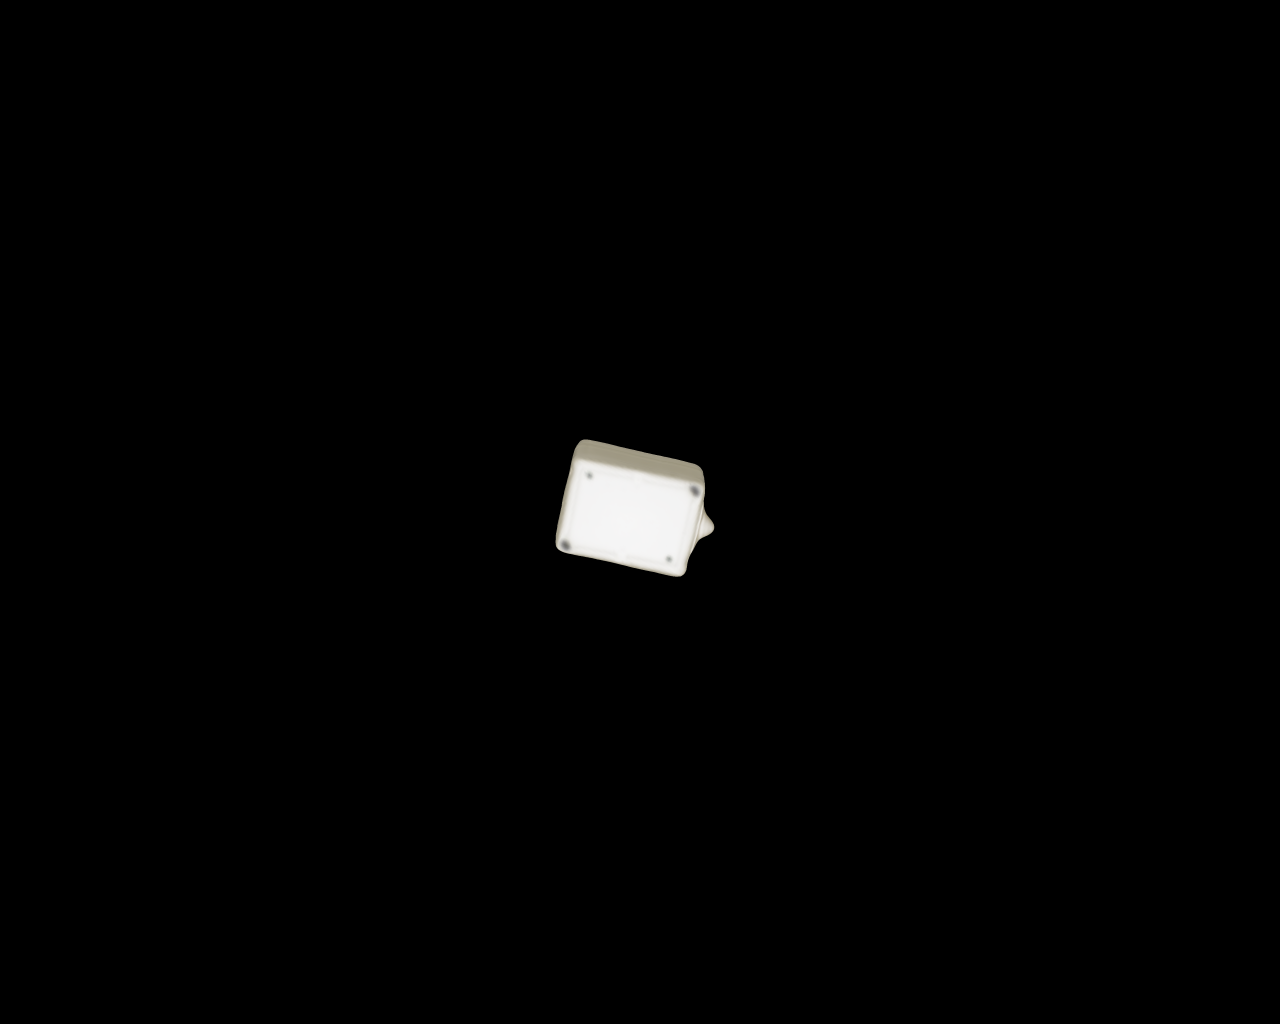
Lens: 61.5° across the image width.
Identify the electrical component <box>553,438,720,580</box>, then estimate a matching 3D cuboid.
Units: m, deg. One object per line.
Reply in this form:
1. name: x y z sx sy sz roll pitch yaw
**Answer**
1. electrical component: 0.001 -0.003 0.650 0.096 0.061 0.061 13 16 -4
